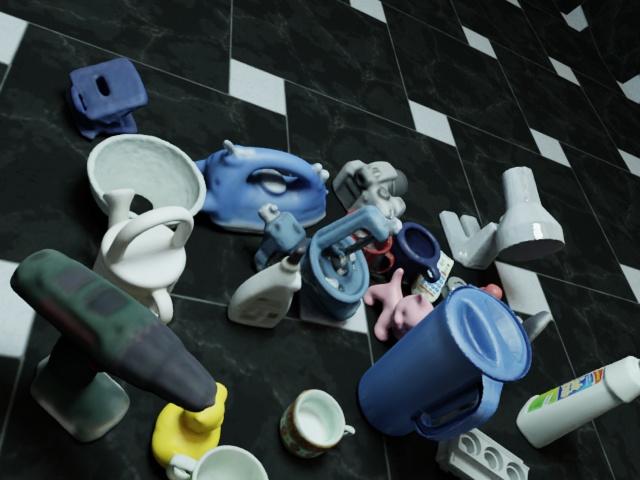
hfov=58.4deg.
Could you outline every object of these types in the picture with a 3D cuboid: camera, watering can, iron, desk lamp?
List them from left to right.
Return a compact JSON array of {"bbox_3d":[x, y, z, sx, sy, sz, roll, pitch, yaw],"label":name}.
[{"bbox_3d":[-0.219,0.017,0.689,0.173,0.193,0.101,43,42,5],"label":"watering can"},{"bbox_3d":[-0.072,-0.093,0.929,0.259,0.141,0.118,5,52,-33],"label":"iron"},{"bbox_3d":[0.120,-0.093,1.095,0.137,0.100,0.143,-15,64,-42],"label":"camera"},{"bbox_3d":[0.354,-0.027,1.122,0.118,0.213,0.203,9,50,-29],"label":"desk lamp"}]

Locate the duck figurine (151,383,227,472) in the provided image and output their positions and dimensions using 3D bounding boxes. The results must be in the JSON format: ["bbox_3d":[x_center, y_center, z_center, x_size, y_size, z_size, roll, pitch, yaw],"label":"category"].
[{"bbox_3d":[-0.143,0.210,0.659,0.077,0.086,0.105,37,42,-3],"label":"duck figurine"}]

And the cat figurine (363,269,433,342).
[{"bbox_3d":[0.138,0.108,0.923,0.067,0.117,0.127,4,52,-33],"label":"cat figurine"}]

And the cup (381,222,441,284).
[{"bbox_3d":[0.159,0.041,1.013,0.092,0.094,0.117,-9,60,-40],"label":"cup"}]

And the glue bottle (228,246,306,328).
[{"bbox_3d":[-0.061,0.062,0.779,0.078,0.173,0.037,16,47,-24],"label":"glue bottle"}]

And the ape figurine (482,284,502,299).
[{"bbox_3d":[0.299,0.115,1.051,0.078,0.092,0.076,31,43,-10],"label":"ape figurine"}]

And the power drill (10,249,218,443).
[{"bbox_3d":[-0.221,0.123,0.586,0.229,0.208,0.076,42,42,3],"label":"power drill"}]

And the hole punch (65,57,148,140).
[{"bbox_3d":[-0.334,-0.224,0.892,0.101,0.091,0.108,-11,61,-41],"label":"hole punch"}]

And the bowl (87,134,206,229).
[{"bbox_3d":[-0.255,-0.069,0.827,0.168,0.074,0.167,20,45,-21],"label":"bowl"}]

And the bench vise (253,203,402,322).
[{"bbox_3d":[0.006,0.011,0.835,0.208,0.219,0.121,26,44,-15],"label":"bench vise"}]

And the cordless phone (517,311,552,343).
[{"bbox_3d":[0.334,0.168,0.960,0.148,0.184,0.094,-27,72,-46],"label":"cordless phone"}]
